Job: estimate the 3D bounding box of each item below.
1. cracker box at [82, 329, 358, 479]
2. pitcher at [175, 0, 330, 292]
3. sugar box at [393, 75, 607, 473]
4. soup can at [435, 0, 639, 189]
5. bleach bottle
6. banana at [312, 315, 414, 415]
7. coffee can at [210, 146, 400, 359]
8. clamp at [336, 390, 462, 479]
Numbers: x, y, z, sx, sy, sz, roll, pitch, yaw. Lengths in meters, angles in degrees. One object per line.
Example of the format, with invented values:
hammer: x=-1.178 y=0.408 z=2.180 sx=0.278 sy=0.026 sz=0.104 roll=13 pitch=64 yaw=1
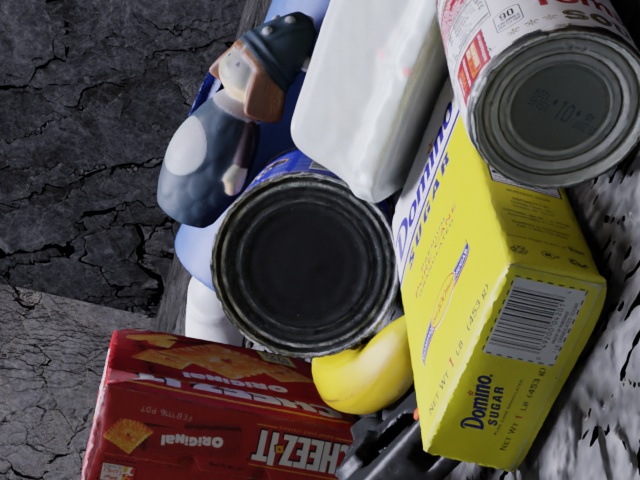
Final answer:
cracker box: x=-0.070 y=0.119 z=0.731 sx=0.214 sy=0.164 sz=0.072 roll=-158 pitch=80 yaw=-80
pitcher: x=-0.015 y=-0.082 z=0.763 sx=0.145 sy=0.149 sz=0.243 roll=-98 pitch=27 yaw=-64
sugar box: x=0.068 y=0.004 z=0.464 sx=0.176 sy=0.048 sz=0.093 roll=-96 pitch=22 yaw=-59
soup can: x=0.084 y=-0.074 z=0.418 sx=0.102 sy=0.068 sz=0.069 roll=-92 pitch=18 yaw=-54
bleach bottle: x=-0.097 y=0.121 z=0.990 sx=0.102 sy=0.068 sz=0.251 roll=-89 pitch=3 yaw=-52
banana: x=0.027 y=0.073 z=0.636 sx=0.069 sy=0.037 sz=0.198 roll=-50 pitch=5 yaw=-18
coffee can: x=-0.004 y=0.001 z=0.633 sx=0.140 sy=0.103 sz=0.103 roll=-74 pitch=0 yaw=-78
clamp: x=0.031 y=0.108 z=0.520 sx=0.172 sy=0.039 sz=0.120 roll=-48 pitch=8 yaw=47
